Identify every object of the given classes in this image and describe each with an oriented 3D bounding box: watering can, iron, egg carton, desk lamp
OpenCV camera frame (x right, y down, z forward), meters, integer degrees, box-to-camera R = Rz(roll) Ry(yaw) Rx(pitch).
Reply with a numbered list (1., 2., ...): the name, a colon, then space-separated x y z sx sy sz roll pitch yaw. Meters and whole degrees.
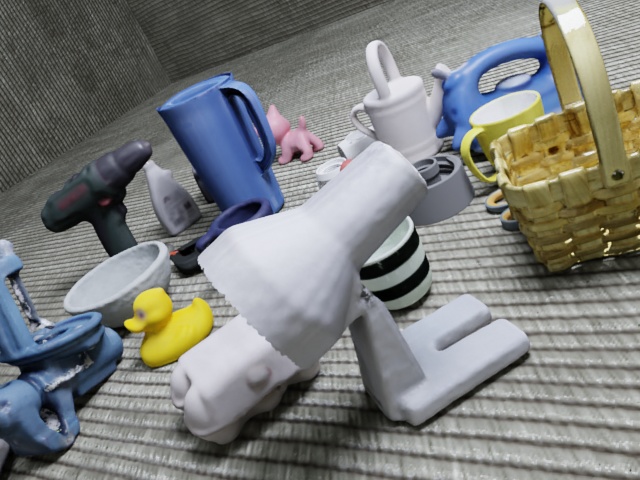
1. watering can: 0.127 -0.225 0.907 0.172 0.194 0.101 -22 26 9
2. iron: 0.287 -0.230 0.831 0.258 0.142 0.118 -25 26 2
3. egg carton: -0.074 0.129 0.571 0.150 0.069 0.107 -36 27 -19
4. desk lamp: 0.036 0.043 0.466 0.203 0.214 0.117 -30 26 -9

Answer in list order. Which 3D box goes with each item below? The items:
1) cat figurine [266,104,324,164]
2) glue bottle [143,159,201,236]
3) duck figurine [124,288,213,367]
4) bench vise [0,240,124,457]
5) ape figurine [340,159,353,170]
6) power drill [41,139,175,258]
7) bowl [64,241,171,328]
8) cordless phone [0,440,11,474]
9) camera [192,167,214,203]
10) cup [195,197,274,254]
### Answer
1. cat figurine: -0.071 -0.220 1.168 0.127 0.118 0.067 -3 34 39
2. glue bottle: -0.295 -0.097 1.079 0.078 0.173 0.037 -41 29 -27
3. duck figurine: -0.194 0.098 0.721 0.105 0.086 0.077 -32 26 -12
4. bench vise: -0.327 0.119 0.648 0.121 0.220 0.207 -22 26 8
5. ape figurine: 0.053 -0.070 0.803 0.078 0.092 0.076 -26 26 1
6. power drill: -0.341 -0.041 0.974 0.229 0.209 0.075 -22 26 9
7. bowl: -0.287 0.078 0.857 0.167 0.075 0.167 -21 26 11
8. cordless phone: -0.435 0.199 0.637 0.094 0.185 0.147 -28 26 -4
9. camera: -0.190 -0.137 1.141 0.143 0.101 0.136 -21 26 10
10. cup: -0.104 0.009 0.795 0.118 0.095 0.091 -33 27 -14
